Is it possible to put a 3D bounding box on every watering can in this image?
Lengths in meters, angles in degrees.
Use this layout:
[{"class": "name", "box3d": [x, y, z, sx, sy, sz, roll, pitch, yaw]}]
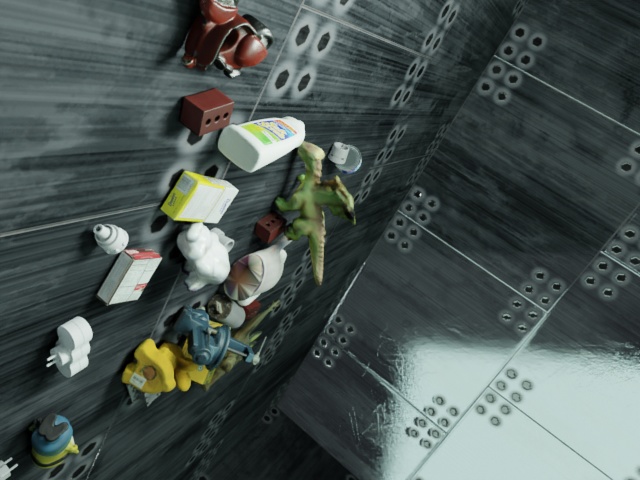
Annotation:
[{"class": "watering can", "box3d": [-0.158, 0.064, 1.528, 0.344, 0.105, 0.225, -56, 165, 15]}]

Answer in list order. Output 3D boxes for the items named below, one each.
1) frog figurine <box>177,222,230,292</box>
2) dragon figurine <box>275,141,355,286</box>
[{"class": "frog figurine", "box3d": [-0.256, 0.023, 1.144, 0.140, 0.122, 0.156, -89, -168, -57]}, {"class": "dragon figurine", "box3d": [0.004, -0.069, 1.381, 0.123, 0.408, 0.241, -23, -172, -33]}]
